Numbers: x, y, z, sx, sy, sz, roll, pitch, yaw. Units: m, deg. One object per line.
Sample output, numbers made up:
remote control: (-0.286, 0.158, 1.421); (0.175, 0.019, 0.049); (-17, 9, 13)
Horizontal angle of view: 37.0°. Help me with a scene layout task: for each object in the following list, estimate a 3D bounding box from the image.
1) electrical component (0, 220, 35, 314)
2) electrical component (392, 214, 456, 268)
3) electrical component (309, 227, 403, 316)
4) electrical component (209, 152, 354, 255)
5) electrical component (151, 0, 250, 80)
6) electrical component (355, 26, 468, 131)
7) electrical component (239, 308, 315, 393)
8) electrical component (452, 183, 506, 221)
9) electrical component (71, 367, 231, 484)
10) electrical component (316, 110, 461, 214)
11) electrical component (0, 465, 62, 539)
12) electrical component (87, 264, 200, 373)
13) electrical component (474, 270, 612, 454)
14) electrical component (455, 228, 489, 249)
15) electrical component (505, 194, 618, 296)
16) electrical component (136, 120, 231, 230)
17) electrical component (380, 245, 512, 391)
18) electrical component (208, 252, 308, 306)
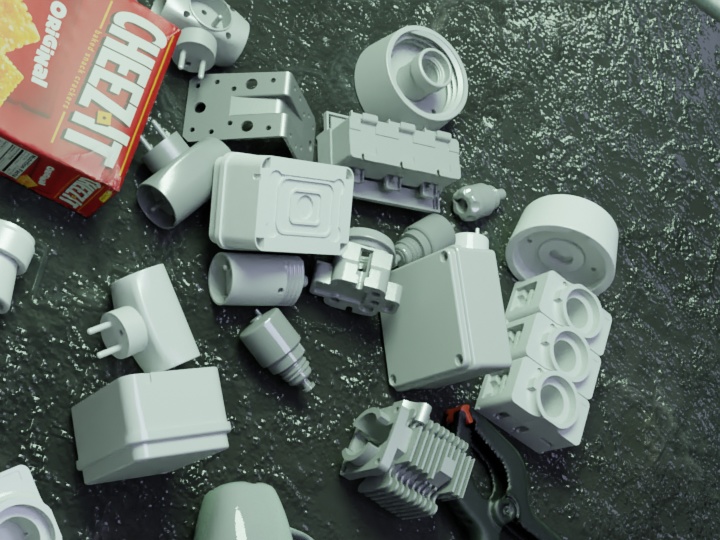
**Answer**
electrical component: (-0.262, -0.003, 0.768); (0.045, 0.045, 0.055); (29, 59, -24)
electrical component: (0.055, -0.023, 1.001); (0.078, 0.040, 0.040); (-30, 93, -38)
electrical component: (0.000, 0.000, 0.942); (0.078, 0.058, 0.057); (15, 60, -5)
electrical component: (-0.065, -0.053, 0.887); (0.113, 0.057, 0.078); (2, 93, -49)
electrical component: (-0.139, -0.196, 0.916); (0.077, 0.044, 0.079); (23, 51, -28)
electrical component: (0.056, -0.184, 1.044); (0.108, 0.060, 0.108); (12, 68, -32)
electrical component: (-0.065, 0.067, 0.886); (0.078, 0.040, 0.040); (53, 53, -9)
electrical component: (0.122, -0.070, 1.069); (0.061, 0.035, 0.035); (-17, 85, -40)
electrical component: (-0.150, 0.112, 0.765); (0.078, 0.113, 0.057); (-2, 73, -36)
electrical component: (0.028, -0.103, 0.991); (0.121, 0.063, 0.078); (9, 69, -30)
electrical component: (-0.236, 0.234, 0.696); (0.105, 0.060, 0.186); (-21, 87, -38)
electrical component: (-0.169, 0.044, 0.815); (0.079, 0.043, 0.077); (-22, 90, -43)
electrical component: (0.182, 0.087, 1.040); (0.089, 0.062, 0.150); (35, 57, -21)
electrical component: (0.103, 0.000, 1.027); (0.040, 0.040, 0.078); (16, 66, -30)
electrical component: (0.204, -0.028, 1.070); (0.108, 0.108, 0.060); (39, 50, -19)
electrical component: (-0.151, -0.085, 0.875); (0.079, 0.044, 0.077); (52, 53, -9)
electrical component: (0.072, 0.044, 0.948); (0.056, 0.109, 0.108); (4, 73, -37)
electrical component: (-0.080, 0.008, 0.894); (0.081, 0.043, 0.043); (2, 73, -35)
